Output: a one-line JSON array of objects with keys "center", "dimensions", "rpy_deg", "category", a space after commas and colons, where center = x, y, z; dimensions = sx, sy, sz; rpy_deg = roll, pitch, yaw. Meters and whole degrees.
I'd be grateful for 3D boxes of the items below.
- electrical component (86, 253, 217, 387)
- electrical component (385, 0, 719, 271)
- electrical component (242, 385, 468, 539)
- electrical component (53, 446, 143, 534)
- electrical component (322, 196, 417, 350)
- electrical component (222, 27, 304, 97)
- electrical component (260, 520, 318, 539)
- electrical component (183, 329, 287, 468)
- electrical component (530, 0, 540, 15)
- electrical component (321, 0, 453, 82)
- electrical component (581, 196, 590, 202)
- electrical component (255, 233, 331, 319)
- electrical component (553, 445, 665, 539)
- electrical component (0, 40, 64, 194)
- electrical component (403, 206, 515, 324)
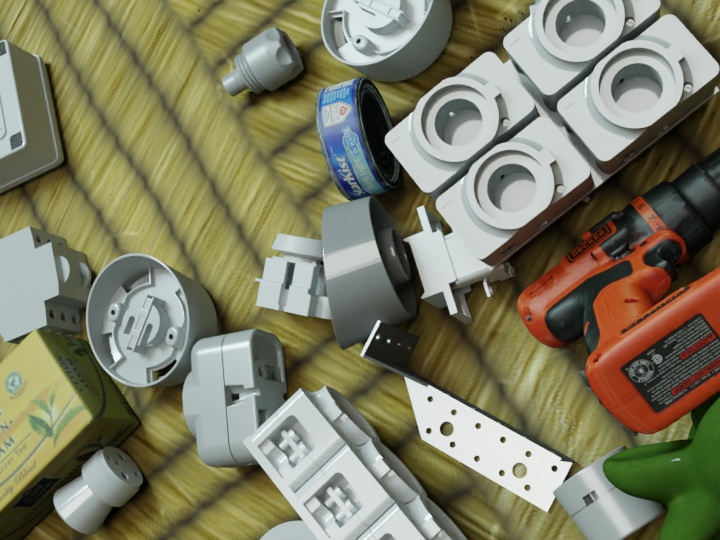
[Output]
[{"center": [-0.162, 0.042, 0.831], "dimensions": [0.099, 0.064, 0.099], "rpy_deg": [-5, 77, 22], "category": "electrical component"}, {"center": [0.121, -0.100, 0.690], "dimensions": [0.186, 0.060, 0.105], "rpy_deg": [-39, 76, 9], "category": "electrical component"}, {"center": [0.004, 0.153, 0.719], "dimensions": [0.062, 0.089, 0.150], "rpy_deg": [-44, 66, 3], "category": "electrical component"}, {"center": [-0.202, 0.170, 0.832], "dimensions": [0.055, 0.045, 0.045], "rpy_deg": [-44, 66, 9], "category": "electrical component"}, {"center": [0.000, 0.000, 0.754], "dimensions": [0.064, 0.099, 0.099], "rpy_deg": [-19, 72, 12], "category": "electrical component"}, {"center": [-0.080, -0.160, 0.849], "dimensions": [0.062, 0.043, 0.043], "rpy_deg": [-29, 69, 17], "category": "electrical component"}, {"center": [-0.034, 0.215, 0.747], "dimensions": [0.080, 0.051, 0.080], "rpy_deg": [-5, 77, 22], "category": "electrical component"}, {"center": [-0.091, 0.096, 0.795], "dimensions": [0.059, 0.054, 0.095], "rpy_deg": [-12, 75, 21], "category": "electrical component"}, {"center": [0.153, -0.164, 0.749], "dimensions": [0.055, 0.048, 0.066], "rpy_deg": [-10, 75, 29], "category": "electrical component"}, {"center": [0.019, -0.191, 0.801], "dimensions": [0.099, 0.064, 0.099], "rpy_deg": [-5, 77, 23], "category": "electrical component"}, {"center": [0.127, -0.071, 0.741], "dimensions": [0.079, 0.043, 0.077], "rpy_deg": [26, 90, 25], "category": "electrical component"}, {"center": [-0.045, 0.003, 0.799], "dimensions": [0.066, 0.048, 0.055], "rpy_deg": [11, 91, 25], "category": "electrical component"}, {"center": [0.158, 0.145, 0.677], "dimensions": [0.055, 0.055, 0.047], "rpy_deg": [-37, 71, 12], "category": "electrical component"}, {"center": [-0.325, -0.127, 0.941], "dimensions": [0.109, 0.056, 0.108], "rpy_deg": [-22, 71, 18], "category": "electrical component"}, {"center": [0.071, -0.008, 0.753], "dimensions": [0.064, 0.042, 0.081], "rpy_deg": [-21, 72, 14], "category": "electrical component"}]
